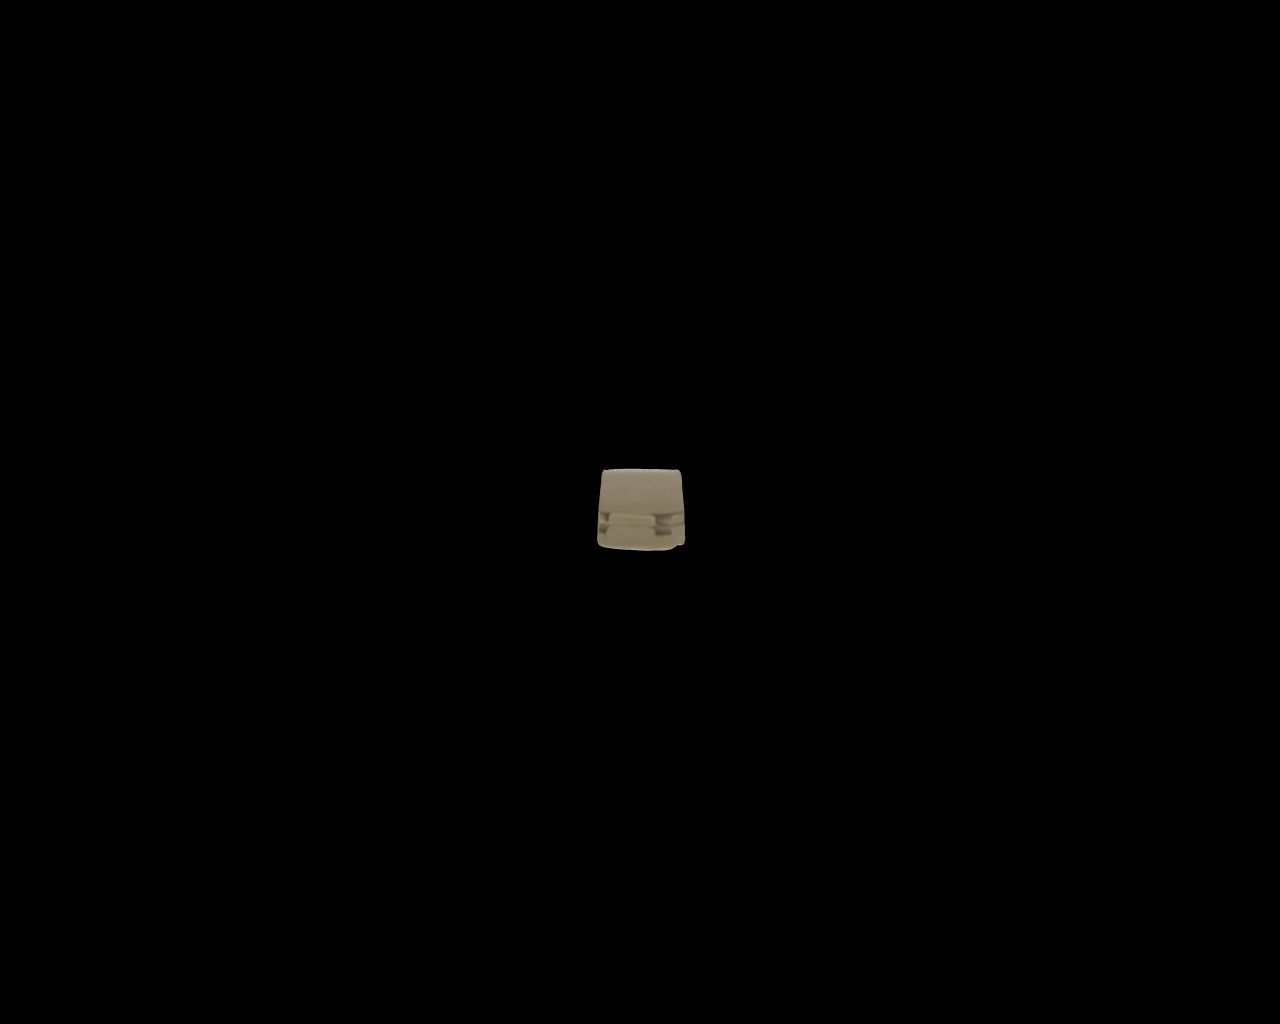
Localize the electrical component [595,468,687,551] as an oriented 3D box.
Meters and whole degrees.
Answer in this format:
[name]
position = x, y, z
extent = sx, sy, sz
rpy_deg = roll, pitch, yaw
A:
[electrical component]
position = 0.001, -0.003, 0.650
extent = 0.055, 0.047, 0.055
rpy_deg = 0, 3, 0
